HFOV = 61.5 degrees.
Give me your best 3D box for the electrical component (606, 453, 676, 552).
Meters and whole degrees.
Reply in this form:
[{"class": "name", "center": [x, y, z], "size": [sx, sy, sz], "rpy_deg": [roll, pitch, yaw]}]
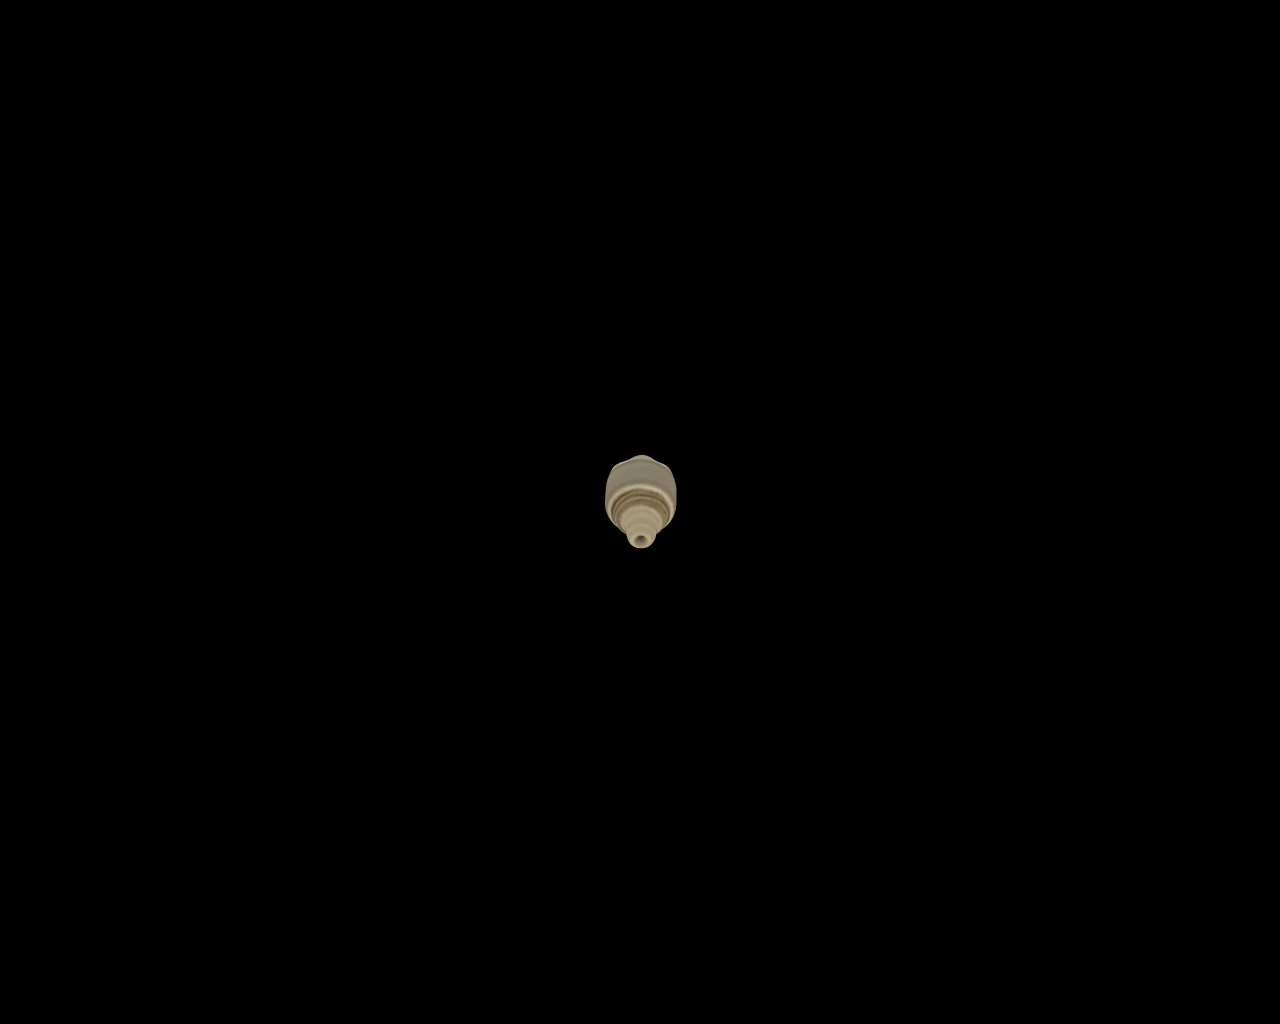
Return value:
[{"class": "electrical component", "center": [0.001, -0.003, 0.650], "size": [0.043, 0.043, 0.062], "rpy_deg": [0, 41, 0]}]
